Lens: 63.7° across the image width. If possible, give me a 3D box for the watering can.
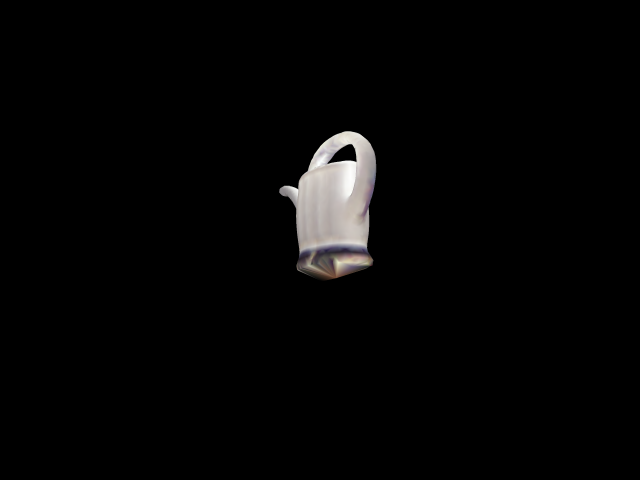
[{"bbox_3d":[0.003,-0.043,0.850,0.104,0.227,0.344,6,-14,-22],"label":"watering can"}]
